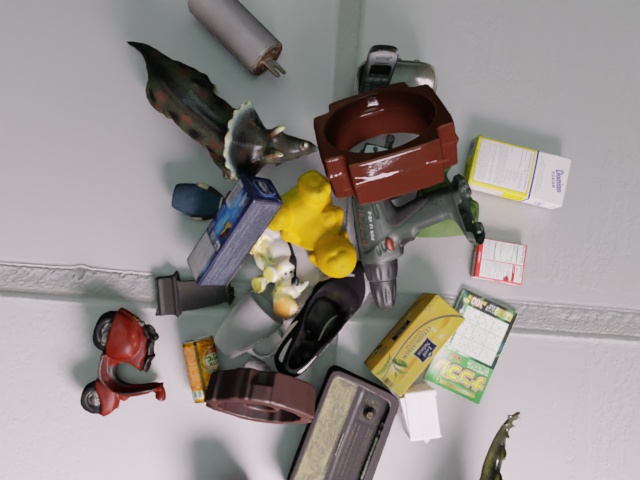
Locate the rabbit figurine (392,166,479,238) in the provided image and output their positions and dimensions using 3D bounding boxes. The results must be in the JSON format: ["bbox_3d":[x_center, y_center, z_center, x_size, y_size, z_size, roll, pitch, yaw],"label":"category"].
[{"bbox_3d":[0.193,-0.096,0.932,0.159,0.121,0.170,-3,101,19],"label":"rabbit figurine"}]

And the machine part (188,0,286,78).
[{"bbox_3d":[-0.151,-0.379,0.961,0.079,0.079,0.243,-45,87,-5],"label":"machine part"}]

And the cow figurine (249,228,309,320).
[{"bbox_3d":[-0.071,0.050,0.929,0.068,0.098,0.167,-28,85,40],"label":"cow figurine"}]

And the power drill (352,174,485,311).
[{"bbox_3d":[0.154,-0.008,0.868,0.207,0.086,0.232,-14,96,36],"label":"power drill"}]

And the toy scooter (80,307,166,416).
[{"bbox_3d":[-0.319,0.211,0.908,0.135,0.075,0.183,11,88,-1],"label":"toy scooter"}]

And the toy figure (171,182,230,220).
[{"bbox_3d":[-0.180,-0.062,0.943,0.154,0.064,0.058,14,47,-6],"label":"toy figure"}]

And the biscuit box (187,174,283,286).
[{"bbox_3d":[-0.139,-0.012,0.866,0.202,0.063,0.059,-51,54,29],"label":"biscuit box"}]

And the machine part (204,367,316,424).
[{"bbox_3d":[-0.094,0.251,0.863,0.179,0.179,0.056,9,63,-1],"label":"machine part"}]

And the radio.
[{"bbox_3d":[0.037,0.343,0.909,0.131,0.073,0.229,22,85,0],"label":"radio"}]

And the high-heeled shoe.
[{"bbox_3d":[0.015,0.119,0.891,0.086,0.145,0.248,39,87,0],"label":"high-heeled shoe"}]

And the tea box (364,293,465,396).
[{"bbox_3d":[0.158,0.173,0.916,0.068,0.098,0.169,42,83,2],"label":"tea box"}]

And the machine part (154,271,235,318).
[{"bbox_3d":[-0.220,0.093,0.940,0.139,0.039,0.084,-3,80,-1],"label":"machine part"}]

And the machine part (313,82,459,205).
[{"bbox_3d":[0.099,-0.153,0.839,0.202,0.201,0.087,-17,130,4],"label":"machine part"}]

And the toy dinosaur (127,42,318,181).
[{"bbox_3d":[-0.202,-0.222,0.889,0.405,0.192,0.131,37,83,0],"label":"toy dinosaur"}]

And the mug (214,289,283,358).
[{"bbox_3d":[-0.120,0.157,0.922,0.107,0.081,0.109,-42,94,6],"label":"mug"}]

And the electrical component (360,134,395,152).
[{"bbox_3d":[0.103,-0.150,0.976,0.063,0.021,0.094,16,92,0],"label":"electrical component"}]

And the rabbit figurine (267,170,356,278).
[{"bbox_3d":[-0.002,-0.003,0.895,0.122,0.162,0.173,-35,65,-5],"label":"rabbit figurine"}]

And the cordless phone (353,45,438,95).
[{"bbox_3d":[0.134,-0.280,0.909,0.147,0.184,0.088,3,81,-1],"label":"cordless phone"}]

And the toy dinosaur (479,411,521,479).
[{"bbox_3d":[0.237,0.485,0.843,0.105,0.198,0.471,11,87,-4],"label":"toy dinosaur"}]
